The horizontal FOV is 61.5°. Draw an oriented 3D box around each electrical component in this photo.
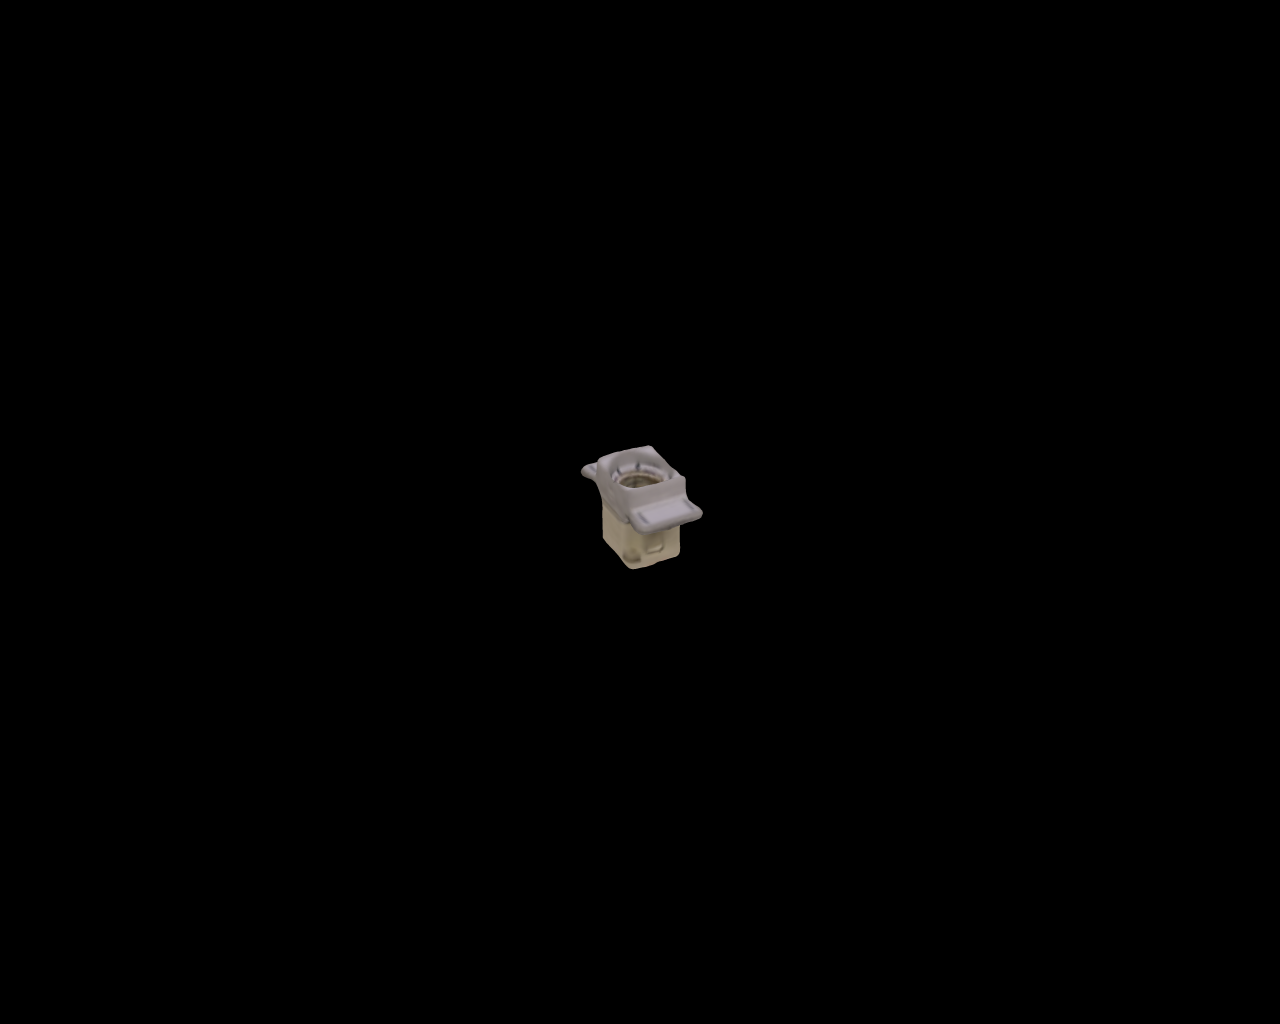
[{"bbox_3d":[0.001,-0.003,0.650,0.042,0.063,0.081,-16,37,-22],"label":"electrical component"}]
